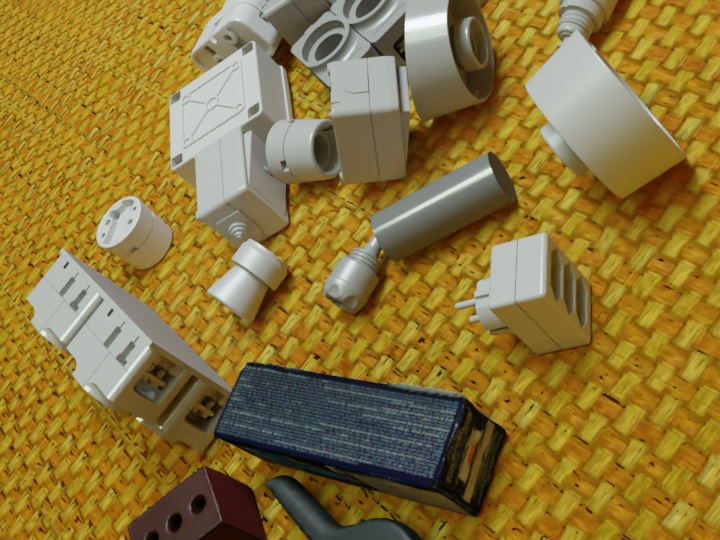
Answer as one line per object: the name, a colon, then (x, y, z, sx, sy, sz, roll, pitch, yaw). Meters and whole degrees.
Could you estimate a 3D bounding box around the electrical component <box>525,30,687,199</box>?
electrical component: (0.153, -0.095, 0.698, 0.060, 0.108, 0.108, -41, 42, 18)

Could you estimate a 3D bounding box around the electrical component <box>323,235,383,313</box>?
electrical component: (0.000, 0.000, 0.809, 0.035, 0.035, 0.061, 19, 71, 46)

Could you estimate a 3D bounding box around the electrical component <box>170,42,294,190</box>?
electrical component: (-0.119, -0.138, 0.996, 0.109, 0.056, 0.108, -29, 45, 21)

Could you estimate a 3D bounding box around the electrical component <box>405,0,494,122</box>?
electrical component: (0.064, -0.169, 0.836, 0.064, 0.099, 0.099, -8, 55, 29)

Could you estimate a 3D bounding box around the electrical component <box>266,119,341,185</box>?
electrical component: (-0.044, -0.101, 0.907, 0.047, 0.055, 0.055, 1, 61, 37)

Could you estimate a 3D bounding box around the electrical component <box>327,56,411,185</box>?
electrical component: (0.011, -0.113, 0.850, 0.061, 0.096, 0.061, -5, 52, 4)

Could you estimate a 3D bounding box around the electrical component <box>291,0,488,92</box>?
electrical component: (0.021, -0.214, 0.929, 0.150, 0.062, 0.089, -45, 42, 4)

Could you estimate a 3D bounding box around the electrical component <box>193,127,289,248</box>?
electrical component: (-0.099, -0.066, 0.921, 0.061, 0.062, 0.096, -30, 45, 21)

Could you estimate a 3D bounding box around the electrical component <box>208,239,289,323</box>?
electrical component: (-0.090, 0.009, 0.871, 0.045, 0.045, 0.055, 29, 80, 48)

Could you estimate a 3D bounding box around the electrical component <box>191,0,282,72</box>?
electrical component: (-0.115, -0.230, 1.046, 0.095, 0.054, 0.059, -24, 38, 49)

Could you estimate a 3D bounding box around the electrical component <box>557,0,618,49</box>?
electrical component: (0.168, -0.196, 0.806, 0.040, 0.040, 0.078, 12, 69, 45)

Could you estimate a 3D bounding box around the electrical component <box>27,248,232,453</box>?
electrical component: (-0.187, 0.066, 0.866, 0.060, 0.105, 0.186, -52, 42, -3)

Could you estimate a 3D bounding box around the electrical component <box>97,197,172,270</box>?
electrical component: (-0.208, -0.033, 1.001, 0.055, 0.047, 0.055, -22, 48, 27)

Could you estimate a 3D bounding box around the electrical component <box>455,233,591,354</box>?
electrical component: (0.099, 0.020, 0.686, 0.077, 0.066, 0.047, -16, 51, 32)

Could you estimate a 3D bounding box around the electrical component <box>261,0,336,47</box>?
electrical component: (-0.049, -0.243, 0.984, 0.061, 0.096, 0.061, -29, 46, 20)
